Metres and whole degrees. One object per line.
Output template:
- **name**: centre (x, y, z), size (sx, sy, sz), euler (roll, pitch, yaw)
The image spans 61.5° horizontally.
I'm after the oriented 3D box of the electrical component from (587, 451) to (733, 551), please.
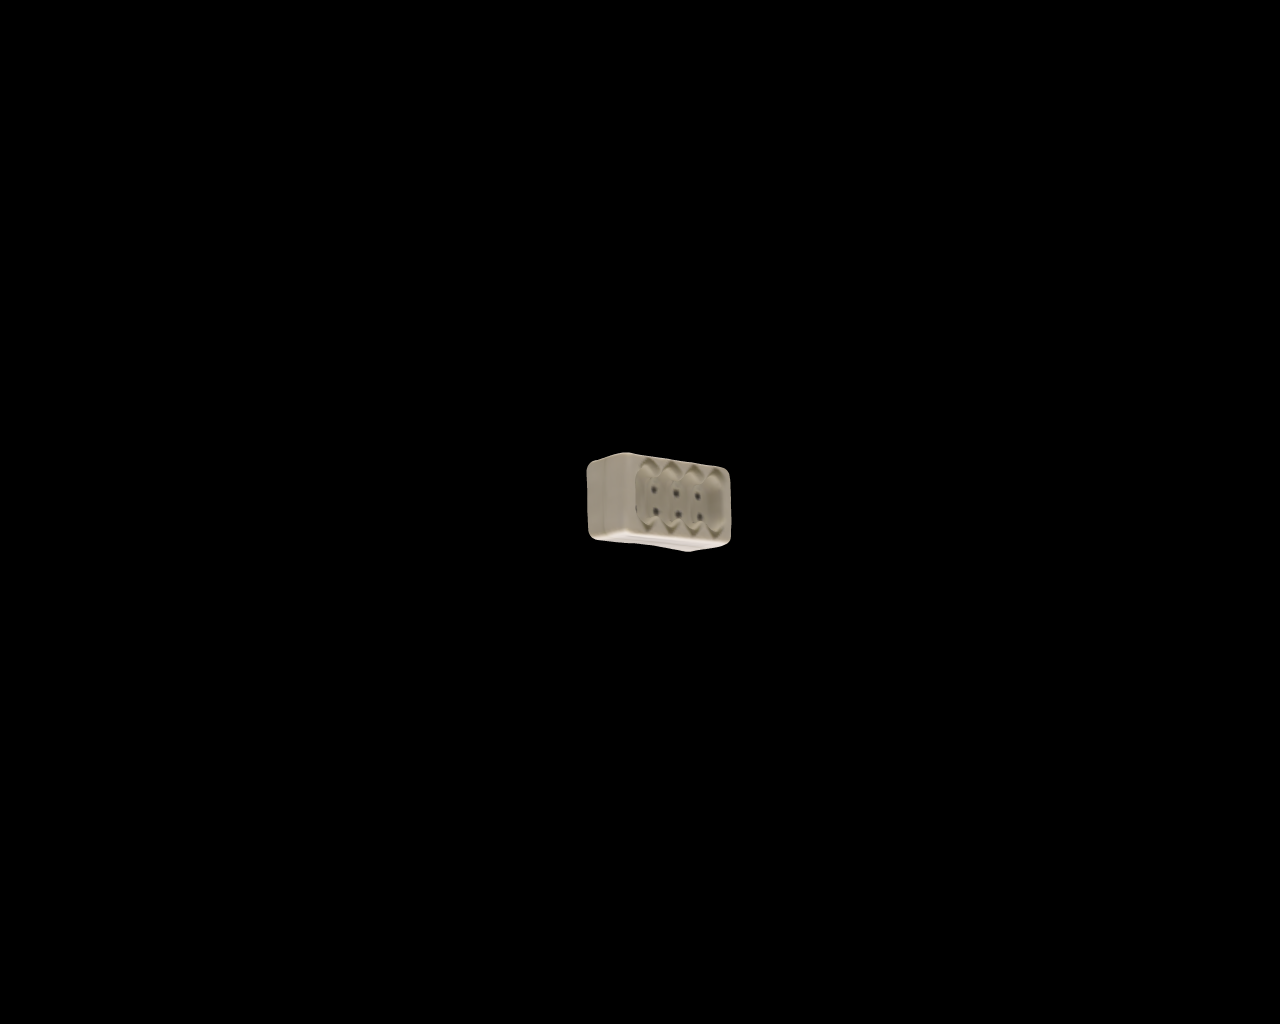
- **electrical component**: centre (0.001, -0.003, 0.650), size (0.083, 0.047, 0.075), euler (8, -13, -39)
